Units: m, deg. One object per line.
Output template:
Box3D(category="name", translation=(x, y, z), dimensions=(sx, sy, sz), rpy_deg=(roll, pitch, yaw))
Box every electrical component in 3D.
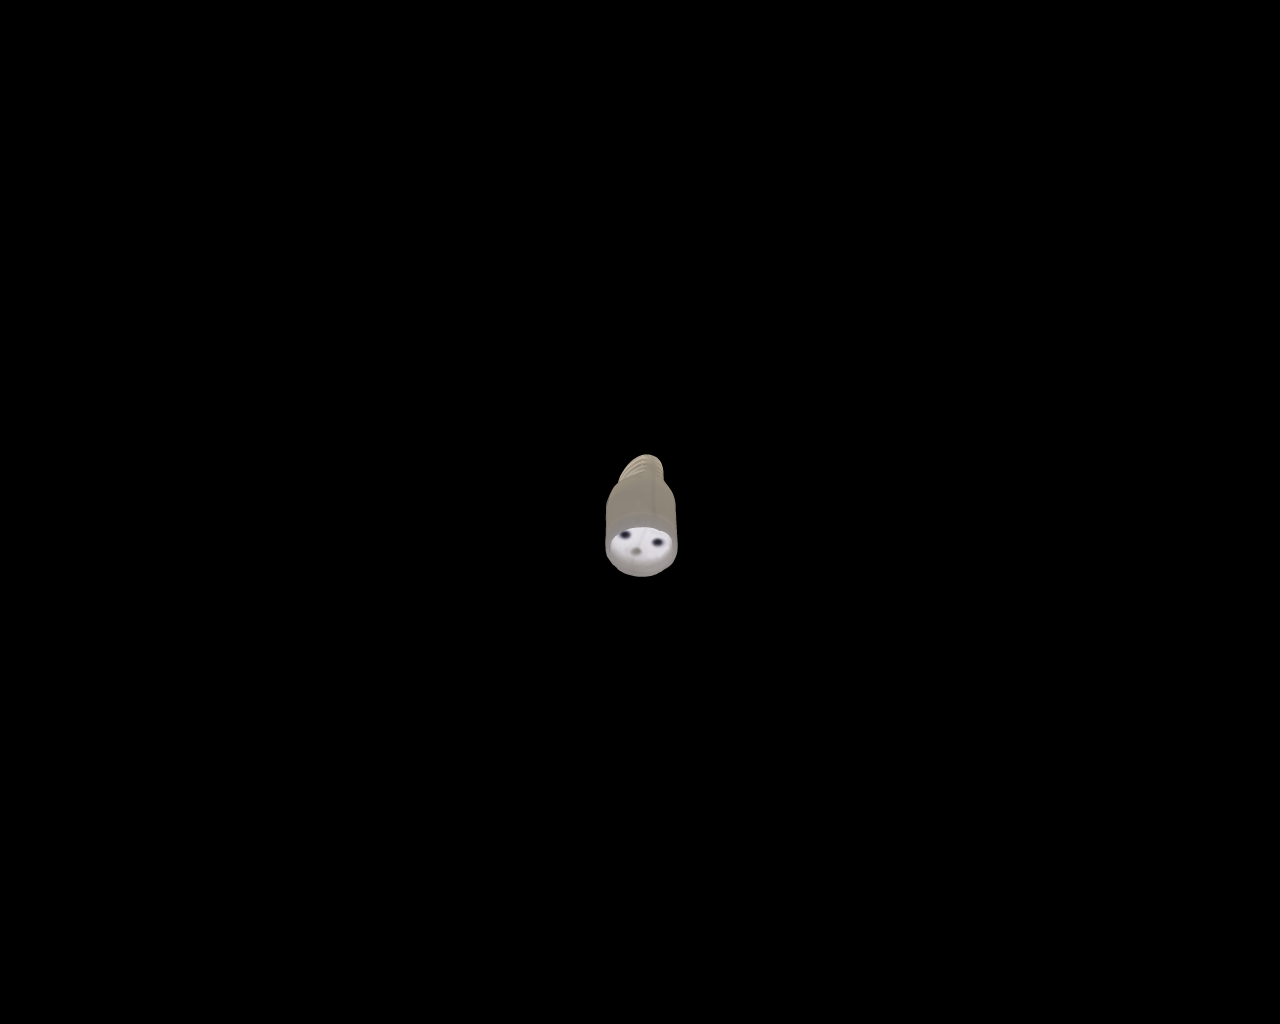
Box3D(category="electrical component", translation=(0.001, -0.003, 0.650), dimensions=(0.043, 0.043, 0.081), rpy_deg=(0, 41, 0))
